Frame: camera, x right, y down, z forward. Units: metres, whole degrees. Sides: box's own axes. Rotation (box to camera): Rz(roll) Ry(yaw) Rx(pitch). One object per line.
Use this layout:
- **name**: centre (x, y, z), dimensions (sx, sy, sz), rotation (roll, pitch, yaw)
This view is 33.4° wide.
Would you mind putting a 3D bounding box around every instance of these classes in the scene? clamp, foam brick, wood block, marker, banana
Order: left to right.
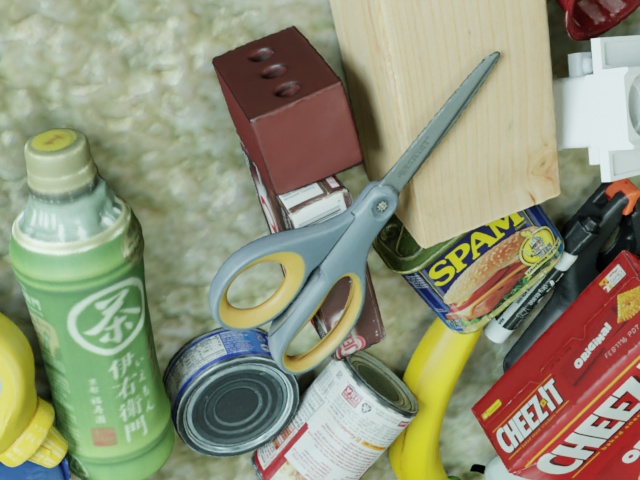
- **foam brick**: centre (-0.018, -0.070, 0.573), dimensions (0.053, 0.078, 0.051), rotation (-23, 129, -8)
- **banana**: centre (0.082, 0.118, 0.770), dimensions (0.069, 0.037, 0.198), rotation (-27, 135, -37)
- **wood block**: centre (0.063, -0.113, 0.573), dimensions (0.090, 0.090, 0.206), rotation (-22, 128, -9)
- **marker**: centre (0.151, 0.027, 0.727), dimensions (0.020, 0.020, 0.121), rotation (10, 133, -28)
- **clamp**: centre (0.188, 0.035, 0.758), dimensions (0.120, 0.039, 0.171), rotation (-18, 126, -18)

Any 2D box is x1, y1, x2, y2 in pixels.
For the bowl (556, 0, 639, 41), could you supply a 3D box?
- **bowl**: centre (0.165, -0.187, 0.564), dimensions (0.162, 0.055, 0.162), rotation (-41, 160, -19)

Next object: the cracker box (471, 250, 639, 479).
- **cracker box**: centre (0.243, 0.116, 0.774), dimensions (0.213, 0.072, 0.164), rotation (22, 117, -36)

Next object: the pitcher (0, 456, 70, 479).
- **pitcher**: centre (-0.227, 0.232, 0.660), dimensions (0.144, 0.149, 0.243), rotation (-21, 133, -34)

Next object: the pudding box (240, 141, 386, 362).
- **pudding box**: centre (-0.004, 0.001, 0.618), dimensions (0.039, 0.090, 0.113), rotation (-22, 127, -11)

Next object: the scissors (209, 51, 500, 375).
- **scissors**: centre (0.011, -0.018, 0.545), dimensions (0.096, 0.016, 0.202), rotation (13, 113, -31)

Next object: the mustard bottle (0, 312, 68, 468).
- **mustard bottle**: centre (-0.212, 0.065, 0.568), dimensions (0.096, 0.058, 0.191), rotation (-39, 117, 15)

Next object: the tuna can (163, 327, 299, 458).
- **tuna can**: centre (-0.057, 0.100, 0.695), dimensions (0.086, 0.034, 0.086), rotation (-11, 125, -17)

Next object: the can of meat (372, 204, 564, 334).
- **can of meat**: centre (0.097, 0.001, 0.685), dimensions (0.102, 0.057, 0.083), rotation (-40, 130, 5)

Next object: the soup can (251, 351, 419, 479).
- **soup can**: centre (0.010, 0.131, 0.724), dimensions (0.068, 0.068, 0.102), rotation (30, 105, -35)
